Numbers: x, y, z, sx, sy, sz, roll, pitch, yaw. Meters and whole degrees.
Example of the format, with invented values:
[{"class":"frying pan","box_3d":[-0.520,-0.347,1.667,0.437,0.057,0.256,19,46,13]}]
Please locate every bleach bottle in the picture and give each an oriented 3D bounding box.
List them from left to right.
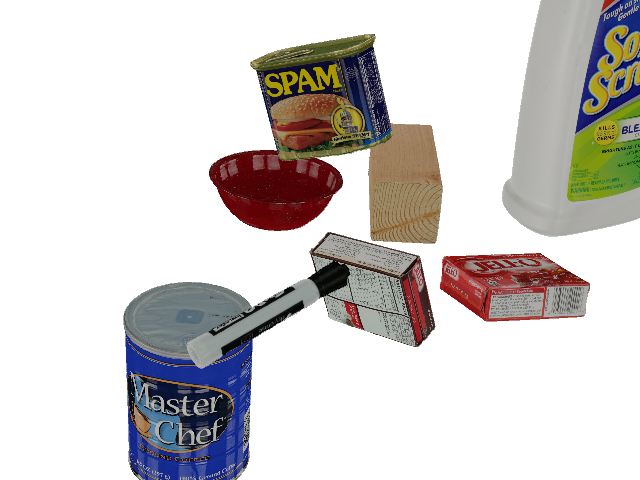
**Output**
[{"class":"bleach bottle","box_3d":[0.170,-0.131,0.647,0.102,0.251,0.068,-12,31,-17]}]

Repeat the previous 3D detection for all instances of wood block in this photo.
[{"class":"wood block","box_3d":[0.115,-0.084,1.492,0.091,0.090,0.206,3,28,0]}]

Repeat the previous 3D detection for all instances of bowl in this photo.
[{"class":"bowl","box_3d":[-0.056,-0.055,1.289,0.162,0.055,0.162,4,26,-2]}]

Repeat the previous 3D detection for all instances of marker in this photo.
[{"class":"marker","box_3d":[-0.031,0.046,0.690,0.121,0.020,0.020,-28,12,-24]}]

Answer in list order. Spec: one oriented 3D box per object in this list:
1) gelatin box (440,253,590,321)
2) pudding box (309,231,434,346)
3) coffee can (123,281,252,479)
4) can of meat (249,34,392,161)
[{"class":"gelatin box","box_3d":[0.146,0.034,0.808,0.089,0.030,0.073,-1,18,-20]},{"class":"pudding box","box_3d":[0.050,0.047,1.031,0.114,0.090,0.039,14,44,35]},{"class":"coffee can","box_3d":[-0.106,0.119,0.867,0.103,0.140,0.103,3,28,-2]},{"class":"can of meat","box_3d":[0.003,-0.114,0.864,0.102,0.084,0.057,-3,21,31]}]
